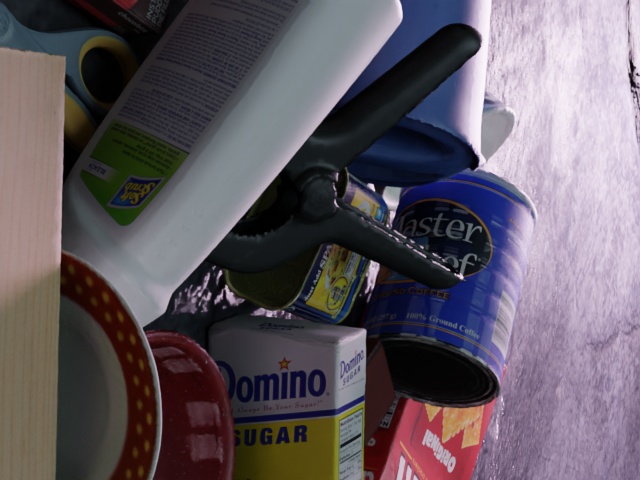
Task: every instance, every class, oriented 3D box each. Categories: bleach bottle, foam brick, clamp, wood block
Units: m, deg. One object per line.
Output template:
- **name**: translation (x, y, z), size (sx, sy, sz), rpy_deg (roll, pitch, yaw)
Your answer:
- **bleach bottle**: translation (-0.070, -0.042, 0.509), size (0.250, 0.103, 0.068), rpy_deg (-53, 136, -14)
- **foam brick**: translation (0.001, 0.095, 0.701), size (0.053, 0.078, 0.051), rpy_deg (-52, 138, -42)
- **clamp**: translation (-0.001, -0.040, 0.590), size (0.209, 0.036, 0.165), rpy_deg (-3, 116, -22)
- **wood block**: translation (-0.158, 0.032, 0.392), size (0.090, 0.090, 0.206), rpy_deg (-6, 99, -61)

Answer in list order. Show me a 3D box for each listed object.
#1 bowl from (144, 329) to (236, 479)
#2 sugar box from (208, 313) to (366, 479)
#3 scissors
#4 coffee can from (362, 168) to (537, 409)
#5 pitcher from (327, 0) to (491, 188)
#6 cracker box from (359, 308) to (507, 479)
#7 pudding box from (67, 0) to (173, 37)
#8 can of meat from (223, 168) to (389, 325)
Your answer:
- **bowl**: translation (-0.108, 0.122, 0.531), size (0.161, 0.055, 0.162), rpy_deg (-15, 108, -59)
- **sugar box**: translation (-0.021, 0.138, 0.652), size (0.048, 0.093, 0.176), rpy_deg (-19, 110, -59)
- **scissors**: translation (-0.134, -0.103, 0.485), size (0.096, 0.016, 0.201), rpy_deg (-57, 142, -36)
- **coffee can**: translation (0.090, 0.033, 0.753), size (0.102, 0.103, 0.140), rpy_deg (57, 43, -48)
- **pitcher**: translation (0.045, -0.168, 0.705), size (0.149, 0.145, 0.243), rpy_deg (50, 47, -68)
- **cracker box**: translation (0.073, 0.146, 0.845), size (0.164, 0.072, 0.213), rpy_deg (59, 45, -46)
- **pudding box**: translation (-0.101, -0.168, 0.515), size (0.090, 0.039, 0.113), rpy_deg (31, 68, -59)
- **can of meat**: translation (-0.004, 0.001, 0.682), size (0.083, 0.058, 0.102), rpy_deg (28, 85, -61)
